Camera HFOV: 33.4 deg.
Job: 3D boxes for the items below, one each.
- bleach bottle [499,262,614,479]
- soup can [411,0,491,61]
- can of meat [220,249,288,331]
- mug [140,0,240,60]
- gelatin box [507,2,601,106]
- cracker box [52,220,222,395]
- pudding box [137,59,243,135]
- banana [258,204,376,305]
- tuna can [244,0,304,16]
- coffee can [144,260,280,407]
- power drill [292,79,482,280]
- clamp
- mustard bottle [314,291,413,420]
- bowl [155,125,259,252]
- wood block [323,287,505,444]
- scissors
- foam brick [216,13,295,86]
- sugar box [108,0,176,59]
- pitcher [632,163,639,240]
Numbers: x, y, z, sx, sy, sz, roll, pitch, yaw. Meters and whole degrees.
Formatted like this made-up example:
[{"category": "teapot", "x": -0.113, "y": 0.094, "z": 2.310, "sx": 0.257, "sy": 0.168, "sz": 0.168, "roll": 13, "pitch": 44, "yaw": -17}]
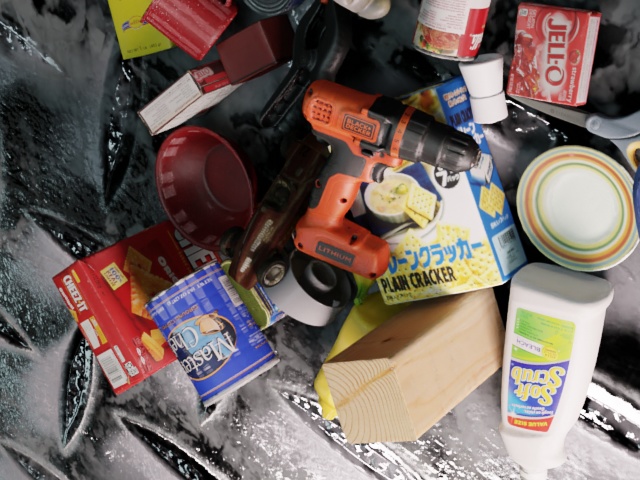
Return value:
[{"category": "bleach bottle", "x": 0.242, "y": 0.153, "z": 1.125, "sx": 0.103, "sy": 0.067, "sz": 0.251, "roll": 17, "pitch": 121, "yaw": 32}, {"category": "soup can", "x": 0.132, "y": -0.234, "z": 1.040, "sx": 0.069, "sy": 0.068, "sz": 0.102, "roll": 25, "pitch": 118, "yaw": 28}, {"category": "can of meat", "x": -0.073, "y": 0.056, "z": 1.316, "sx": 0.058, "sy": 0.083, "sz": 0.102, "roll": -34, "pitch": 86, "yaw": 41}, {"category": "mug", "x": -0.139, "y": -0.267, "z": 1.213, "sx": 0.081, "sy": 0.093, "sz": 0.117, "roll": 38, "pitch": 130, "yaw": -10}, {"category": "gelatin box", "x": 0.221, "y": -0.177, "z": 1.013, "sx": 0.073, "sy": 0.030, "sz": 0.089, "roll": 17, "pitch": 109, "yaw": 34}, {"category": "cracker box", "x": -0.205, "y": 0.072, "z": 1.339, "sx": 0.072, "sy": 0.213, "sz": 0.164, "roll": -29, "pitch": 90, "yaw": 40}, {"category": "pudding box", "x": -0.151, "y": -0.174, "z": 1.275, "sx": 0.114, "sy": 0.089, "sz": 0.039, "roll": -32, "pitch": 89, "yaw": 42}, {"category": "banana", "x": 0.009, "y": -0.004, "z": 1.237, "sx": 0.198, "sy": 0.069, "sz": 0.037, "roll": 41, "pitch": 145, "yaw": 35}, {"category": "tuna can", "x": -0.052, "y": -0.295, "z": 1.184, "sx": 0.086, "sy": 0.033, "sz": 0.086, "roll": 16, "pitch": 118, "yaw": 33}, {"category": "coffee can", "x": -0.127, "y": 0.110, "z": 1.254, "sx": 0.103, "sy": 0.102, "sz": 0.140, "roll": -34, "pitch": 87, "yaw": 42}, {"category": "power drill", "x": 0.056, "y": -0.056, "z": 1.085, "sx": 0.184, "sy": 0.057, "sz": 0.188, "roll": 23, "pitch": 121, "yaw": 14}, {"category": "clamp", "x": -0.013, "y": -0.188, "z": 1.162, "sx": 0.120, "sy": 0.039, "sz": 0.171, "roll": 9, "pitch": 86, "yaw": 42}, {"category": "mustard bottle", "x": 0.043, "y": 0.146, "z": 1.254, "sx": 0.058, "sy": 0.096, "sz": 0.192, "roll": 45, "pitch": 130, "yaw": 24}, {"category": "bowl", "x": -0.129, "y": -0.070, "z": 1.325, "sx": 0.162, "sy": 0.055, "sz": 0.162, "roll": 16, "pitch": 118, "yaw": 33}, {"category": "wood block", "x": 0.107, "y": 0.127, "z": 1.122, "sx": 0.091, "sy": 0.205, "sz": 0.090, "roll": -11, "pitch": 101, "yaw": 41}, {"category": "scissors", "x": 0.278, "y": -0.122, "z": 1.009, "sx": 0.202, "sy": 0.016, "sz": 0.096, "roll": 39, "pitch": 126, "yaw": 19}, {"category": "foam brick", "x": -0.070, "y": -0.217, "z": 1.219, "sx": 0.078, "sy": 0.052, "sz": 0.051, "roll": -19, "pitch": 96, "yaw": 40}, {"category": "sugar box", "x": -0.221, "y": -0.316, "z": 1.300, "sx": 0.094, "sy": 0.048, "sz": 0.176, "roll": -5, "pitch": 106, "yaw": 39}, {"category": "pitcher", "x": 0.351, "y": -0.063, "z": 0.898, "sx": 0.145, "sy": 0.149, "sz": 0.243, "roll": -12, "pitch": 98, "yaw": 51}]
